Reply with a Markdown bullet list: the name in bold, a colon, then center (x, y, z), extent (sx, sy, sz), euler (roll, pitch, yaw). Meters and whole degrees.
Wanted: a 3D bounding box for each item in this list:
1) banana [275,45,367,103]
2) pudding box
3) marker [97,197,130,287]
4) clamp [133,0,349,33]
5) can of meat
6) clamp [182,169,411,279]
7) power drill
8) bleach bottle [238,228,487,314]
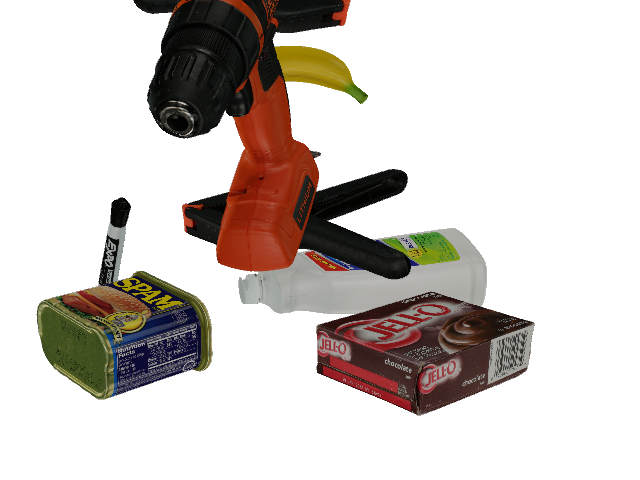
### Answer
- **banana**: center (-0.044, -0.172, 1.105), extent (0.197, 0.070, 0.037), euler (-7, -41, -28)
- **pudding box**: center (0.067, 0.069, 0.682), extent (0.113, 0.039, 0.090), euler (-10, 19, -42)
- **marker**: center (-0.206, 0.008, 1.063), extent (0.020, 0.121, 0.020), euler (12, 36, -9)
- **clamp**: center (-0.059, -0.221, 0.876), extent (0.171, 0.120, 0.039), euler (11, -26, -5)
- **can of meat**: center (-0.141, 0.066, 0.757), extent (0.083, 0.057, 0.102), euler (-15, 25, -39)
- **clamp**: center (-0.016, -0.023, 0.957), extent (0.210, 0.036, 0.164), euler (4, 31, 9)
- **power drill**: center (-0.046, -0.072, 0.634), extent (0.057, 0.188, 0.184), euler (5, 45, 12)
- **bleach bottle**: center (0.041, 0.042, 1.126), extent (0.250, 0.068, 0.103), euler (-7, 30, -15)
